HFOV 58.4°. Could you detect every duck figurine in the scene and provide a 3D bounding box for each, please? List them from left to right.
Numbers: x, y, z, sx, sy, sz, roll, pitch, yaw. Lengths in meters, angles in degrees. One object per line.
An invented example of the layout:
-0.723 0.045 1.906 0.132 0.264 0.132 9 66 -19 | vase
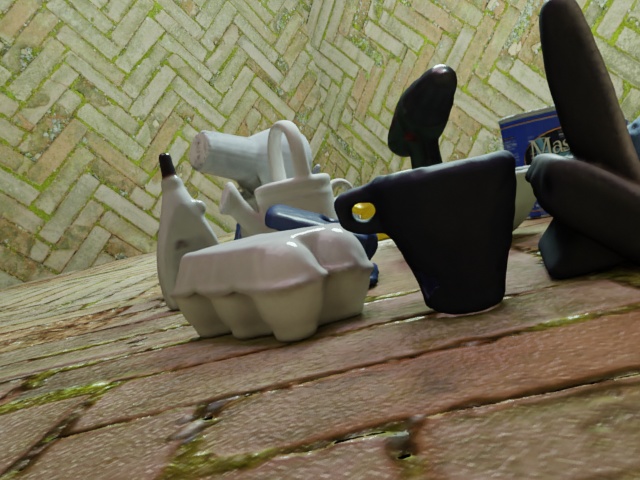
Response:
0.096 -0.045 0.941 0.105 0.086 0.077 -13 5 -16 | duck figurine

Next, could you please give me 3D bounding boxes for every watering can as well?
-0.039 -0.055 0.733 0.100 0.194 0.173 -7 7 46 | watering can

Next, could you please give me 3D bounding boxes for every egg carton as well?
-0.037 0.031 0.433 0.149 0.069 0.107 -8 6 44 | egg carton

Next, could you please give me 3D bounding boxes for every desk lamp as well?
-0.103 -0.061 0.850 0.204 0.213 0.117 -16 6 -43 | desk lamp

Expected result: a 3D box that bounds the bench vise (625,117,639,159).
0.478 -0.180 0.732 0.206 0.220 0.122 -9 6 35 | bench vise

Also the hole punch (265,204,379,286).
0.005 0.002 0.554 0.101 0.091 0.109 -12 5 6 | hole punch

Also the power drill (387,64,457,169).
0.148 -0.105 0.759 0.075 0.208 0.229 -13 5 -6 | power drill

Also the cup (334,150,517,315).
0.071 0.000 0.366 0.117 0.095 0.092 -11 5 16 | cup

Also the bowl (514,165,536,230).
0.167 -0.032 0.642 0.167 0.075 0.167 -12 4 1 | bowl

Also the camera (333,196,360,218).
0.021 -0.054 1.166 0.142 0.101 0.137 -10 5 29 | camera

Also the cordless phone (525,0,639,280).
0.192 -0.076 0.414 0.094 0.185 0.148 -11 5 14 | cordless phone

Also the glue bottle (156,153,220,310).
-0.153 -0.013 0.643 0.078 0.173 0.037 -15 5 -30 | glue bottle

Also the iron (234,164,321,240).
-0.078 -0.042 1.015 0.257 0.141 0.119 -9 5 35 | iron
